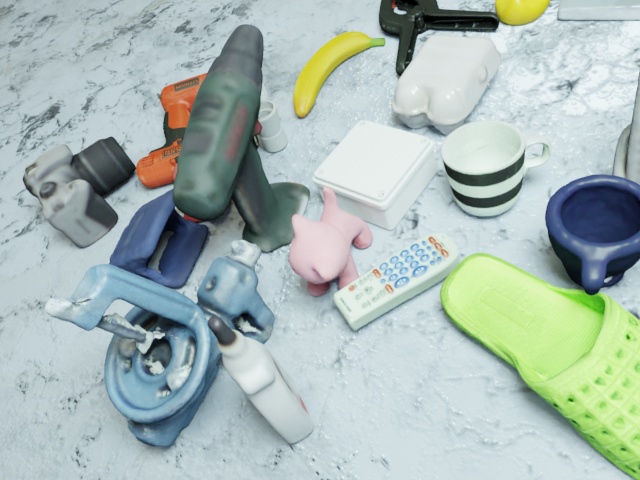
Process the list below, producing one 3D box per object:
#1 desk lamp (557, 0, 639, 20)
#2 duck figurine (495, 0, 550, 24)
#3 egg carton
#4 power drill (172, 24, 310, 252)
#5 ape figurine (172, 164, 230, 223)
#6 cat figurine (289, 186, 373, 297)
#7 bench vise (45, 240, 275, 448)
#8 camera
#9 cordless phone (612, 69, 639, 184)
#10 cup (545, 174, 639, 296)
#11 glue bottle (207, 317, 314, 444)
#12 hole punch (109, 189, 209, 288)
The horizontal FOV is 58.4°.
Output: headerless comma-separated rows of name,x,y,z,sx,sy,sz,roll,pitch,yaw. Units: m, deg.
desk lamp,0.405,-0.387,0.699,0.202,0.214,0.118,10,57,27
duck figurine,0.287,-0.368,0.815,0.077,0.086,0.105,9,57,27
egg carton,0.165,-0.205,0.741,0.107,0.070,0.150,17,61,31
power drill,-0.083,-0.096,0.654,0.075,0.209,0.230,1,54,22
ape figurine,-0.160,-0.067,0.739,0.076,0.092,0.077,-40,50,-13
cat figurine,0.006,0.002,0.603,0.067,0.118,0.128,-2,52,20
bench vise,-0.147,0.067,0.540,0.121,0.220,0.207,4,55,24
camera,-0.335,-0.087,0.816,0.137,0.101,0.142,-37,49,-10
cordless phone,0.344,-0.093,0.505,0.147,0.185,0.094,2,54,22
cup,0.250,0.013,0.516,0.091,0.095,0.118,7,56,25
glue bottle,-0.056,0.115,0.498,0.037,0.173,0.078,-34,49,-7
hole punch,-0.209,-0.002,0.706,0.100,0.091,0.109,1,54,22
